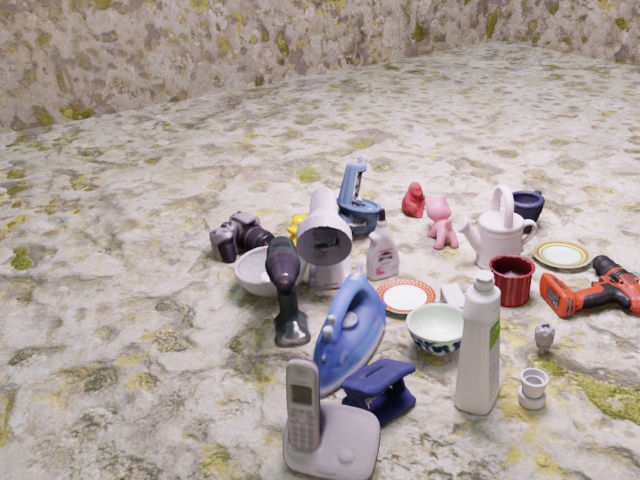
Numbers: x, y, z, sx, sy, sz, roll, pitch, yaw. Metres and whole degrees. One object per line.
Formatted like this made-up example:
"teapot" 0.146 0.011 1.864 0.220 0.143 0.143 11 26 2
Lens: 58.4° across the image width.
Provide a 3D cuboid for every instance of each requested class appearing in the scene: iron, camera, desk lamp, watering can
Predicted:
"iron" 0.044 0.156 1.071 0.118 0.142 0.259 7 31 20
"camera" -0.186 -0.007 1.442 0.143 0.101 0.136 -28 36 -35
"desk lamp" 0.012 0.005 1.274 0.118 0.214 0.203 -4 29 2
"watering can" 0.401 -0.028 1.294 0.173 0.194 0.100 -16 31 -19

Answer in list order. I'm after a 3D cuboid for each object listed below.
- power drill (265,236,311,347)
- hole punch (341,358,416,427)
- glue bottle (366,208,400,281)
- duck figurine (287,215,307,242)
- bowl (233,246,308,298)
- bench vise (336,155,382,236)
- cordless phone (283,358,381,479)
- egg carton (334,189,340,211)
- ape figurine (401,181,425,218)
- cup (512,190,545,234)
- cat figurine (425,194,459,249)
"power drill" -0.065 0.099 1.120 0.075 0.209 0.229 -7 29 -4
"hole punch" 0.096 0.242 0.961 0.109 0.091 0.100 -24 34 -30
"glue bottle" 0.141 0.007 1.292 0.078 0.173 0.037 -16 31 -19
"duck figurine" -0.045 -0.025 1.468 0.105 0.086 0.077 -28 36 -35
"bowl" -0.108 0.082 1.297 0.167 0.075 0.167 -4 29 2
"bench vise" 0.074 -0.090 1.429 0.121 0.220 0.208 17 36 34
"cordless phone" 0.014 0.261 0.842 0.147 0.185 0.094 3 30 14
"egg carton" 0.051 -0.087 1.582 0.107 0.069 0.150 -16 31 -19
"ape figurine" 0.261 -0.116 1.580 0.078 0.092 0.075 -24 34 -30
"cup" 0.525 -0.072 1.457 0.118 0.095 0.091 -28 37 -36
"cat figurine" 0.305 -0.056 1.438 0.067 0.118 0.127 -8 29 -5
